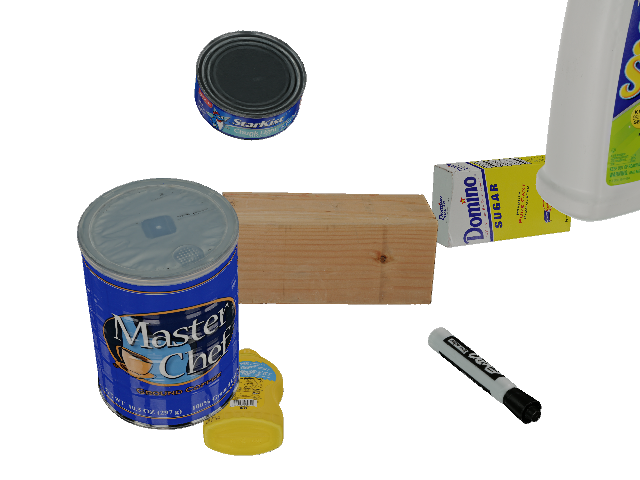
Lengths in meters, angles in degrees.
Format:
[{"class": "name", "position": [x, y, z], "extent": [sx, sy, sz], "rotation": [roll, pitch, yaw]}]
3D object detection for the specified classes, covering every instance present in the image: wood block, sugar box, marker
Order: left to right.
[{"class": "wood block", "position": [0.005, 0.008, 1.063], "extent": [0.206, 0.091, 0.090], "rotation": [1, 20, -5]}, {"class": "marker", "position": [0.121, 0.100, 0.794], "extent": [0.020, 0.020, 0.121], "rotation": [0, 23, -32]}, {"class": "sugar box", "position": [0.216, -0.049, 1.258], "extent": [0.176, 0.093, 0.048], "rotation": [-9, 21, -26]}]

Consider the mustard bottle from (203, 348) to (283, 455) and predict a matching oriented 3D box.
[{"class": "mustard bottle", "position": [-0.095, 0.192, 1.347], "extent": [0.096, 0.058, 0.191], "rotation": [-2, 26, -1]}]

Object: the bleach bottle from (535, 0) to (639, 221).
[{"class": "bleach bottle", "position": [0.191, -0.141, 0.656], "extent": [0.102, 0.251, 0.068], "rotation": [-15, 32, -20]}]

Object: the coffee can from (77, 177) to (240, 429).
[{"class": "coffee can", "position": [-0.106, 0.043, 0.723], "extent": [0.103, 0.140, 0.103], "rotation": [2, 40, -2]}]

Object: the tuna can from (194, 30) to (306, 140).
[{"class": "tuna can", "position": [-0.056, -0.121, 0.834], "extent": [0.086, 0.086, 0.034], "rotation": [0, -31, -11]}]
